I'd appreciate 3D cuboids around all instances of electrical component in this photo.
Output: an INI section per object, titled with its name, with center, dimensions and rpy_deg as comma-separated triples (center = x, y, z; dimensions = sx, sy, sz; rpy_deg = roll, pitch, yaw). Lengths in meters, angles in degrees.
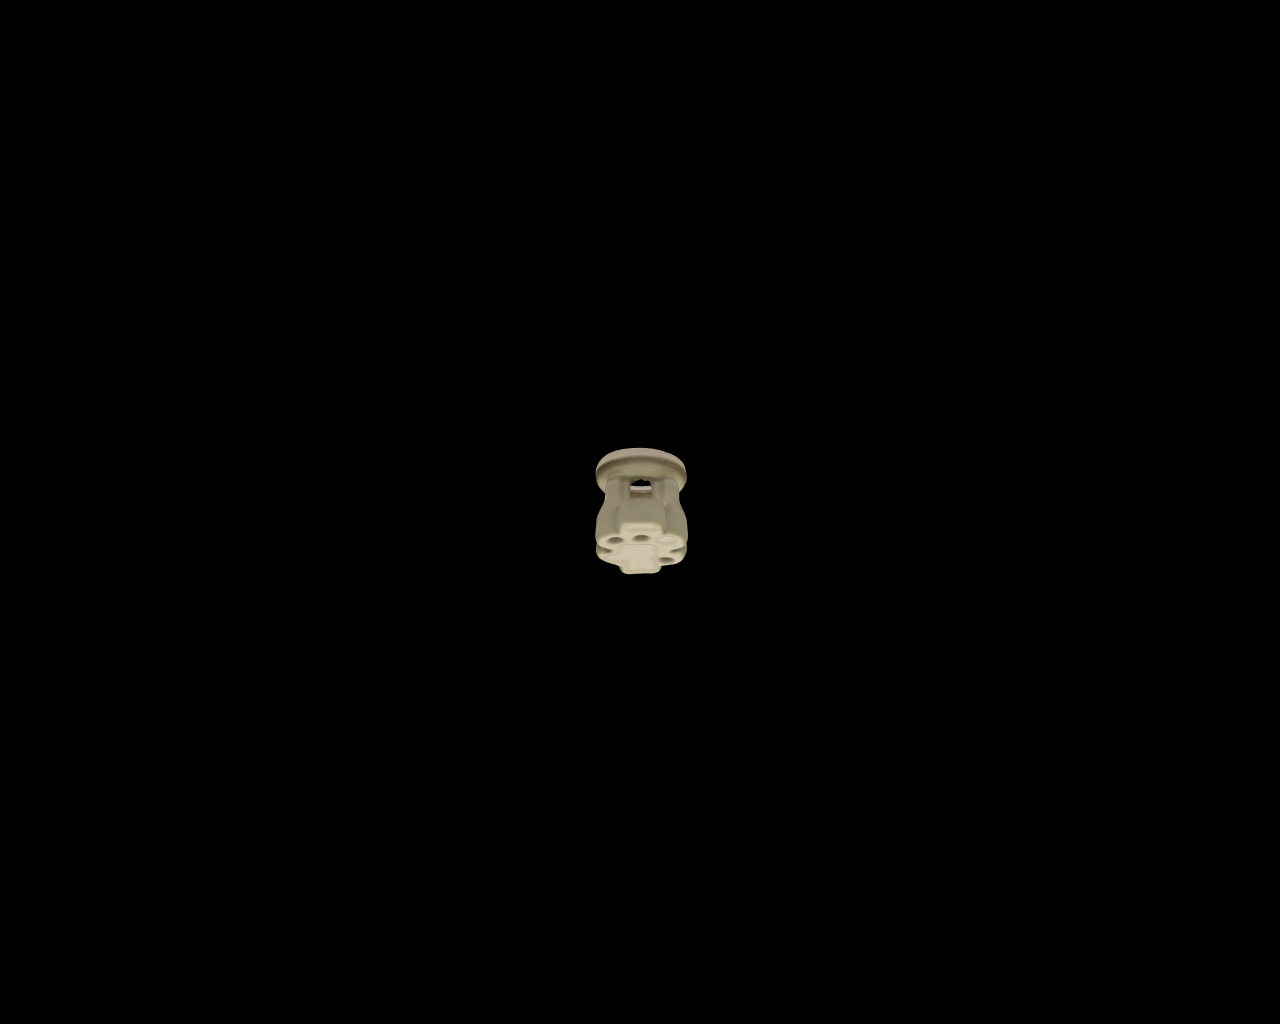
[electrical component]
center = 0.001, -0.003, 0.650
dimensions = 0.058, 0.057, 0.078
rpy_deg = 0, -25, 0
